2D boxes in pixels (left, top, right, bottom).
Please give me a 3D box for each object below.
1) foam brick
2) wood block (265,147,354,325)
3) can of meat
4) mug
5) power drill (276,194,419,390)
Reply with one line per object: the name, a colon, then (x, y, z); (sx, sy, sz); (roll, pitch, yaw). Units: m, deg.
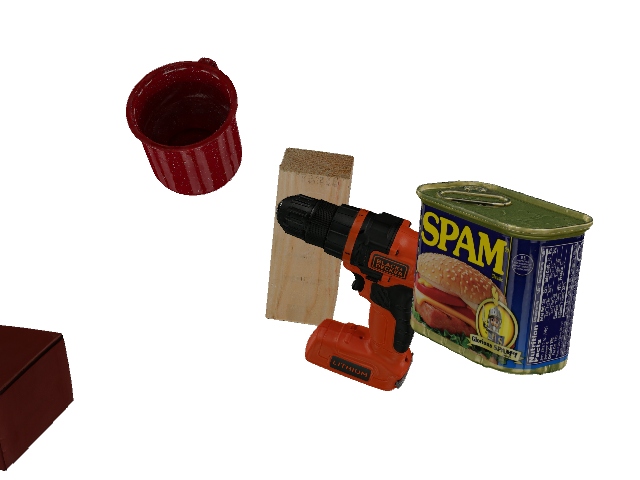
foam brick: (-0.199, 0.095, 0.666); (0.053, 0.051, 0.078); (7, 29, 21)
wood block: (-0.015, -0.005, 1.377); (0.090, 0.206, 0.090); (8, 24, 2)
can of meat: (0.096, 0.019, 0.593); (0.057, 0.084, 0.102); (-8, 20, -33)
mug: (-0.109, -0.102, 0.917); (0.093, 0.117, 0.081); (7, -29, 9)
power drill: (0.035, 0.050, 1.021); (0.184, 0.188, 0.057); (21, 44, 10)
